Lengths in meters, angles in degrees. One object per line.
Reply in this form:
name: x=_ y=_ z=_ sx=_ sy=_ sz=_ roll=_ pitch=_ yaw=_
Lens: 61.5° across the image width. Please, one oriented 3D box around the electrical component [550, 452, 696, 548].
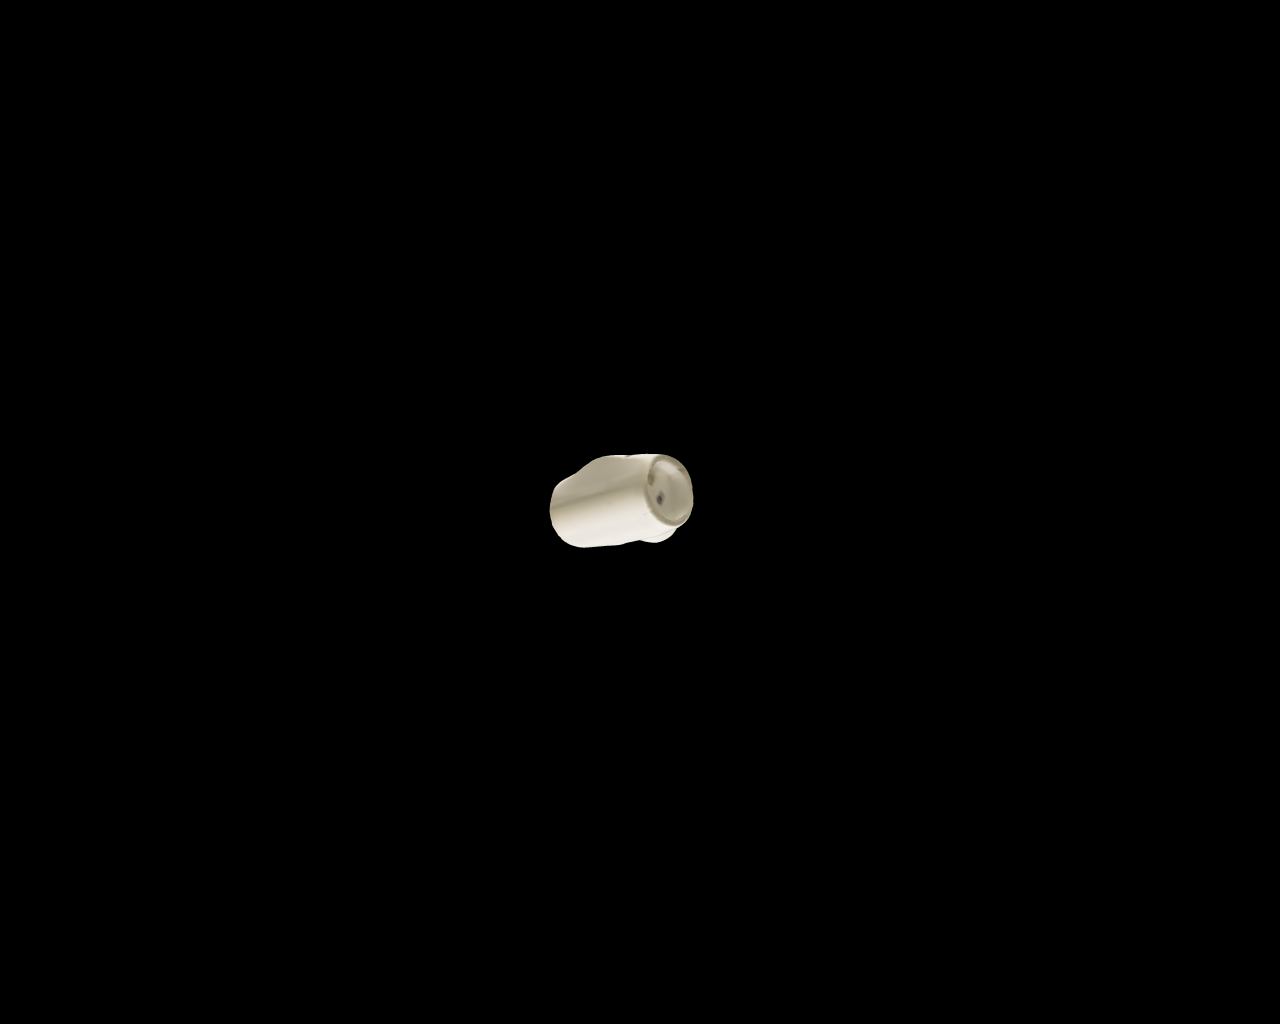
electrical component: x=0.001 y=-0.003 z=0.650 sx=0.077 sy=0.043 sz=0.079 roll=-14 pitch=-21 yaw=40
